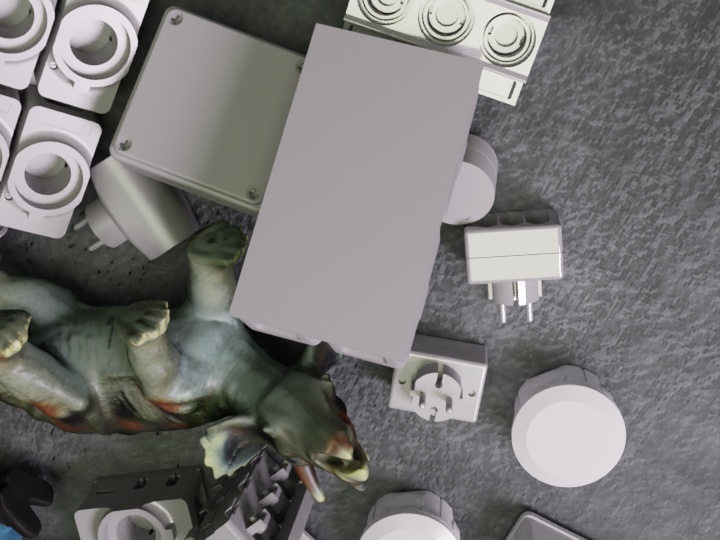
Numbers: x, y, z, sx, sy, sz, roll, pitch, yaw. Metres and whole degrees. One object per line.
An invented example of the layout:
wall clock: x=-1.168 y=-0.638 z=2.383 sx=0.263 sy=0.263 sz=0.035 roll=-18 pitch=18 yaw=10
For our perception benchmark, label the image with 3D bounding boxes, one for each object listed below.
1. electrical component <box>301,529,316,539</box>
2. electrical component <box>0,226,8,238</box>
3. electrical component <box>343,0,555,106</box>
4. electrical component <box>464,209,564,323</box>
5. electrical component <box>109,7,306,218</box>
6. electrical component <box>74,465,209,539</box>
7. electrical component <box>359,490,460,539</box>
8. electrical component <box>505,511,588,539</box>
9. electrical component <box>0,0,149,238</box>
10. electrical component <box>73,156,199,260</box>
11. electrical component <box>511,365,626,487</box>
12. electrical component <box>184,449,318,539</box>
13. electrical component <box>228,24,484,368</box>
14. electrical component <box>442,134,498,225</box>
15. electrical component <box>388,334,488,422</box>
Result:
electrical component: x=-0.065 y=0.243 z=0.841 sx=0.042 sy=0.063 sz=0.081 roll=44 pitch=107 yaw=-7
electrical component: x=-0.294 y=-0.031 z=0.783 sx=0.047 sy=0.055 sz=0.055 roll=-41 pitch=99 yaw=20
electrical component: x=0.057 y=-0.166 z=0.699 sx=0.121 sy=0.063 sz=0.078 roll=19 pitch=108 yaw=-1
electrical component: x=0.108 y=0.001 z=0.755 sx=0.066 sy=0.047 sz=0.076 roll=-3 pitch=107 yaw=7
electrical component: x=-0.095 y=-0.103 z=0.720 sx=0.109 sy=0.056 sz=0.108 roll=21 pitch=84 yaw=-1
electrical component: x=-0.159 y=0.240 z=0.850 sx=0.089 sy=0.061 sz=0.150 roll=-8 pitch=106 yaw=8
electrical component: x=0.039 y=0.212 z=0.827 sx=0.080 sy=0.051 sz=0.080 roll=2 pitch=108 yaw=5
electrical component: x=0.149 y=0.259 z=0.828 sx=0.109 sy=0.056 sz=0.108 roll=27 pitch=108 yaw=-3
electrical component: x=-0.223 y=-0.122 z=0.721 sx=0.105 sy=0.060 sz=0.186 roll=15 pitch=111 yaw=-28
electrical component: x=-0.169 y=-0.042 z=0.772 sx=0.079 sy=0.043 sz=0.077 roll=-30 pitch=102 yaw=14
electrical component: x=0.150 y=0.112 z=0.784 sx=0.080 sy=0.051 sz=0.080 roll=2 pitch=108 yaw=5
electrical component: x=-0.080 y=0.187 z=0.794 sx=0.079 sy=0.121 sz=0.063 roll=-37 pitch=98 yaw=15
electrical component: x=0.001 y=-0.043 z=0.663 sx=0.105 sy=0.060 sz=0.186 roll=15 pitch=80 yaw=7
electrical component: x=0.022 y=-0.062 z=0.723 sx=0.138 sy=0.073 sz=0.052 roll=13 pitch=130 yaw=2
electrical component: x=0.055 y=0.084 z=0.771 sx=0.066 sy=0.076 sz=0.047 roll=10 pitch=108 yaw=3
